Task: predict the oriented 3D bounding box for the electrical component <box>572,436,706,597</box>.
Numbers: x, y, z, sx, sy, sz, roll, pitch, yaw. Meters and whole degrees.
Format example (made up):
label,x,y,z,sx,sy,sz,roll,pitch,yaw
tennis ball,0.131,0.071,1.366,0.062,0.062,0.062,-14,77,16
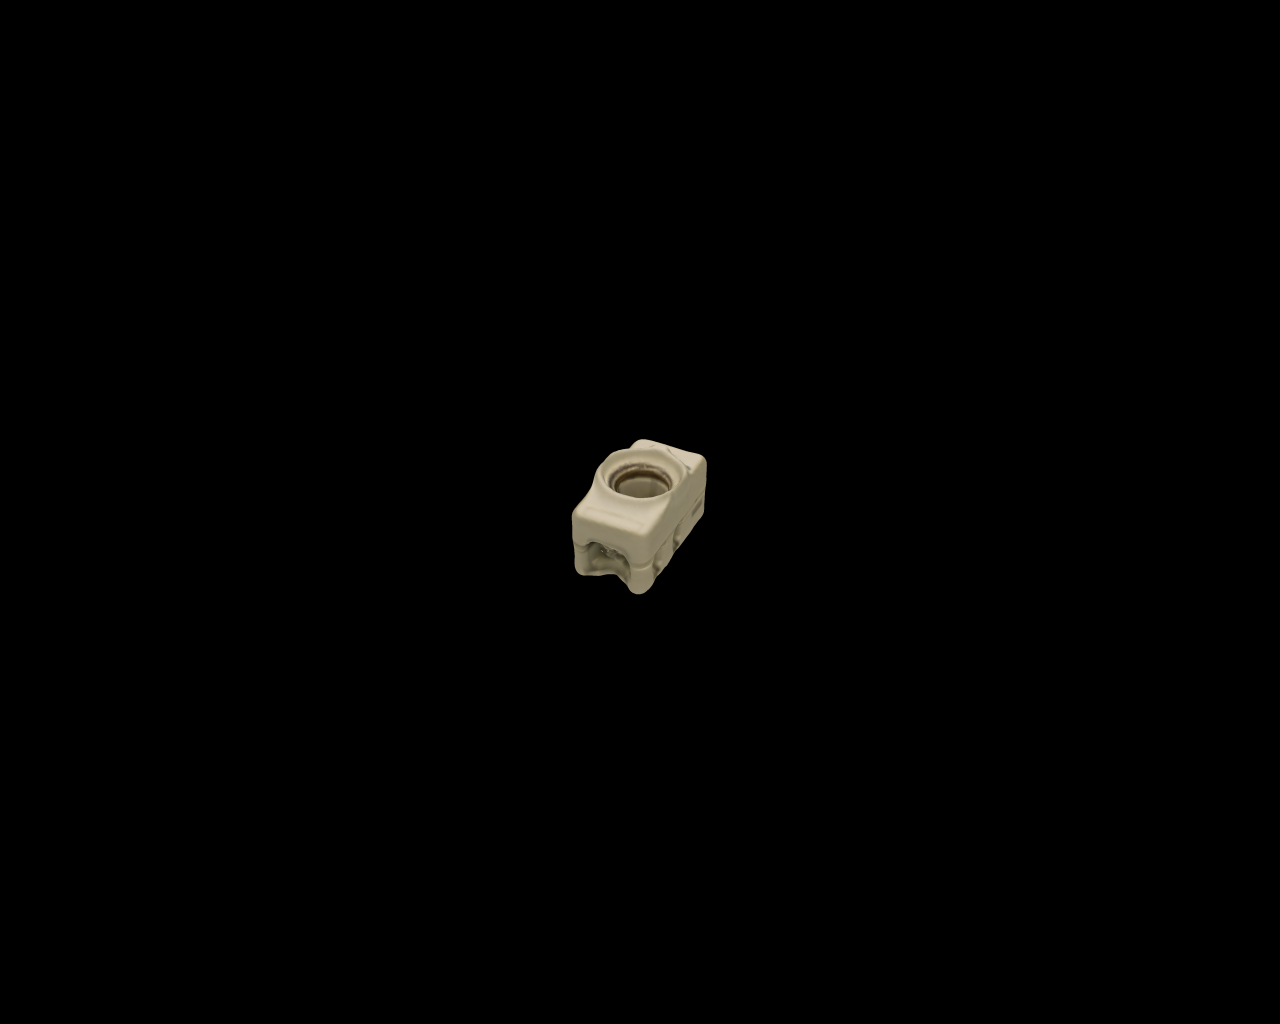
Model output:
label,x,y,z,sx,sy,sz,roll,pitch,yaw
electrical component,0.001,-0.003,0.650,0.050,0.055,0.090,17,42,21
